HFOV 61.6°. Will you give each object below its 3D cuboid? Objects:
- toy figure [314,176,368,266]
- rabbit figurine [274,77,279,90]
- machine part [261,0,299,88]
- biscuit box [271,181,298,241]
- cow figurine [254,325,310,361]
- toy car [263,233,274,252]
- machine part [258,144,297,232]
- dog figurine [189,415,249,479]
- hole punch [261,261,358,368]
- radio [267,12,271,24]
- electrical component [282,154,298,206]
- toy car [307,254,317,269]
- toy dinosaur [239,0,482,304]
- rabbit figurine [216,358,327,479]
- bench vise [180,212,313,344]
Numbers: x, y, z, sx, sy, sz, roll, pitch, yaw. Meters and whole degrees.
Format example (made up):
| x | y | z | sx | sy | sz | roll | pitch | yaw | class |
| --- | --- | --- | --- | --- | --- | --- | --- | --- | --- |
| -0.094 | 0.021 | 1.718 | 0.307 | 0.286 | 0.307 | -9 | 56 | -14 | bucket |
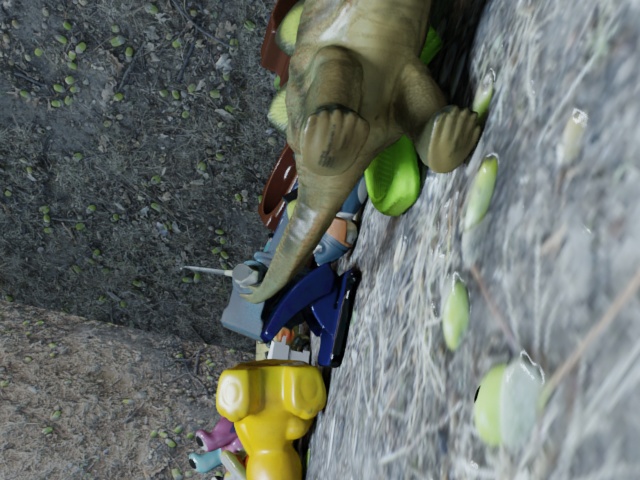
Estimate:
| x | y | z | sx | sy | sz | roll | pitch | yaw | class |
| --- | --- | --- | --- | --- | --- | --- | --- | --- | --- |
| 0.026 | -0.040 | 0.663 | 0.058 | 0.064 | 0.154 | 15 | 97 | 46 | toy figure |
| 0.000 | -0.314 | 1.044 | 0.170 | 0.159 | 0.121 | -63 | -4 | -86 | rabbit figurine |
| 0.020 | -0.220 | 0.614 | 0.056 | 0.179 | 0.179 | 115 | 168 | -49 | machine part |
| -0.039 | -0.004 | 0.945 | 0.059 | 0.062 | 0.202 | 30 | 100 | 40 | biscuit box |
| -0.074 | 0.188 | 0.934 | 0.127 | 0.085 | 0.194 | -115 | 30 | -59 | cow figurine |
| -0.076 | 0.052 | 1.143 | 0.161 | 0.109 | 0.103 | 116 | 176 | -81 | toy car |
| -0.039 | -0.112 | 1.070 | 0.201 | 0.087 | 0.201 | -61 | 21 | 9 | machine part |
| -0.113 | 0.341 | 0.965 | 0.219 | 0.192 | 0.108 | -31 | -36 | -46 | dog figurine |
| -0.014 | 0.082 | 0.628 | 0.142 | 0.092 | 0.115 | 111 | 175 | -75 | hole punch |
| -0.011 | -0.257 | 0.885 | 0.131 | 0.073 | 0.229 | 55 | 167 | 43 | radio |
| -0.004 | -0.095 | 0.724 | 0.047 | 0.119 | 0.075 | 64 | 173 | -31 | electrical component |
| -0.002 | -0.003 | 0.872 | 0.089 | 0.053 | 0.202 | -30 | -41 | -69 | toy car |
| 0.025 | -0.113 | 0.378 | 0.470 | 0.105 | 0.199 | -66 | 25 | 22 | toy dinosaur |
| -0.065 | 0.234 | 0.651 | 0.162 | 0.122 | 0.173 | 143 | 121 | -70 | rabbit figurine |
| -0.050 | 0.024 | 0.752 | 0.223 | 0.129 | 0.240 | 41 | -113 | -55 | bench vise |
